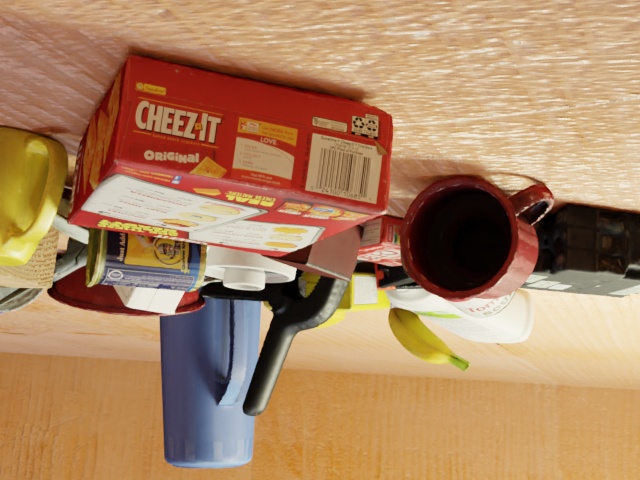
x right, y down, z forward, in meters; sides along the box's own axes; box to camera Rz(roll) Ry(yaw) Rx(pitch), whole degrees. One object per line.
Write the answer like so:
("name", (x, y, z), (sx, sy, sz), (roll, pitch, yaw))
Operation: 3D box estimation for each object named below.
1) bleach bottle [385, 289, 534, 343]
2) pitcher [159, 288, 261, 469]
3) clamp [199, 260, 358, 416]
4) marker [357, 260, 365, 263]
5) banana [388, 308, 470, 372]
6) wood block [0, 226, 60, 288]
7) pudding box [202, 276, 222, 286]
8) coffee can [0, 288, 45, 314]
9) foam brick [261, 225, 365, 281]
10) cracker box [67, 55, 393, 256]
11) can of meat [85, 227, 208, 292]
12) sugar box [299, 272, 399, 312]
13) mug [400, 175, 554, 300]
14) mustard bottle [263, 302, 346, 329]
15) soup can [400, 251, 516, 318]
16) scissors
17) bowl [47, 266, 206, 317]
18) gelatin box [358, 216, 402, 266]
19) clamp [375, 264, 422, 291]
("bleach bottle", (0.150, 0.064, 1.204), (0.103, 0.068, 0.250), (-2, 165, 32))
("pitcher", (-0.132, 0.154, 1.310), (0.145, 0.243, 0.149), (-2, 173, 18))
("clamp", (-0.035, 0.074, 1.102), (0.210, 0.164, 0.036), (-35, 150, 30))
("marker", (0.034, 0.015, 1.109), (0.020, 0.020, 0.121), (12, 167, -33))
("banana", (0.113, 0.106, 1.266), (0.069, 0.037, 0.198), (33, -171, -20))
("wood block", (-0.343, -0.009, 0.957), (0.206, 0.091, 0.090), (0, 168, 26))
("pudding box", (-0.159, 0.028, 1.212), (0.114, 0.039, 0.089), (0, 169, 34))
("coffee can", (-0.352, 0.030, 1.130), (0.102, 0.103, 0.141), (10, 168, -27))
("foam brick", (-0.006, 0.001, 0.946), (0.053, 0.051, 0.078), (11, 174, 34))
("cracker box", (-0.068, -0.045, 0.698), (0.164, 0.072, 0.214), (10, 169, -18))
("can of meat", (-0.132, -0.012, 0.819), (0.083, 0.102, 0.058), (6, 165, -19))
("sugar box", (0.029, 0.058, 1.201), (0.093, 0.048, 0.176), (-1, 175, 26))
("mug", (0.128, -0.004, 0.819), (0.117, 0.093, 0.081), (-39, 158, 17))
("mustard bottle", (-0.021, 0.072, 1.330), (0.096, 0.058, 0.191), (3, 169, 6))
("soup can", (0.124, 0.023, 0.938), (0.069, 0.068, 0.102), (-3, 158, 34))
("scissors", (-0.251, 0.022, 1.015), (0.201, 0.016, 0.096), (-26, -155, -30))
("bowl", (-0.195, 0.033, 1.093), (0.162, 0.055, 0.162), (6, -171, -1))
("gelatin box", (0.063, 0.003, 0.999), (0.073, 0.030, 0.089), (11, 167, -30))
("clamp", (0.143, 0.028, 1.062), (0.172, 0.039, 0.120), (-8, 160, 28))
